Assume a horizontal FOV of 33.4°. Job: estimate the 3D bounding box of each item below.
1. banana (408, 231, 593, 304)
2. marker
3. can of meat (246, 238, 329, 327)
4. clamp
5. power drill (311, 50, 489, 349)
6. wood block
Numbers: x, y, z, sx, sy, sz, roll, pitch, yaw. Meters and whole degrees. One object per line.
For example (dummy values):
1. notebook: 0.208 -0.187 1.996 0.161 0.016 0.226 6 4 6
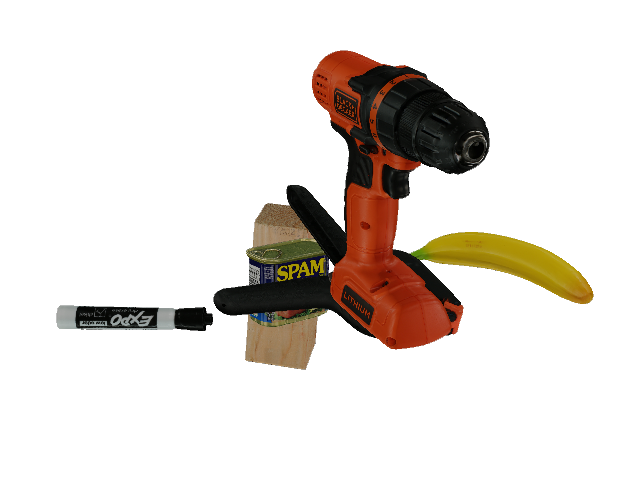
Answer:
1. banana: 0.190 0.025 1.103 0.198 0.037 0.069 11 48 26
2. marker: -0.144 0.061 0.832 0.121 0.020 0.020 0 0 4
3. can of meat: -0.037 0.049 1.261 0.101 0.084 0.058 -11 20 -35
4. clamp: 0.021 0.040 0.946 0.210 0.036 0.164 26 51 17
5. power drill: 0.054 -0.025 0.725 0.057 0.188 0.185 -12 27 -22
6. wood block: -0.048 0.063 1.488 0.090 0.206 0.090 8 21 6
